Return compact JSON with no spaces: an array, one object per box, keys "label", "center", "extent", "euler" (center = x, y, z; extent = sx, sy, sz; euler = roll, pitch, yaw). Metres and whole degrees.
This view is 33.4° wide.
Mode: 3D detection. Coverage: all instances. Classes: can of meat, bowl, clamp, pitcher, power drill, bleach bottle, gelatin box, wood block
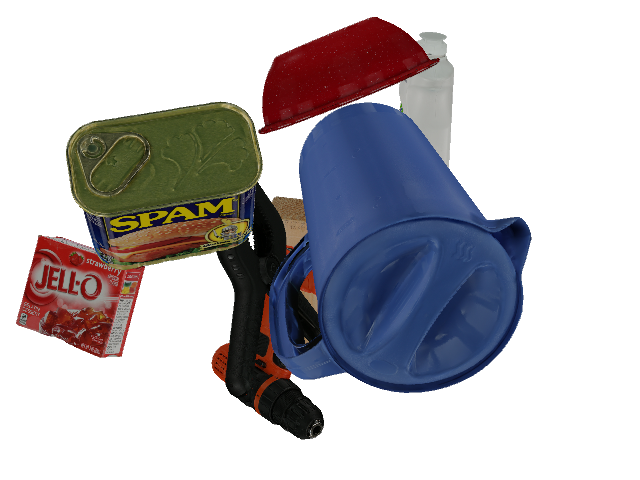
[{"label":"can of meat","center":[-0.086,-0.028,0.603],"extent":[0.102,0.057,0.084],"euler":[-10,-22,-9]},{"label":"bowl","center":[0.014,-0.143,0.884],"extent":[0.162,0.055,0.162],"euler":[-22,9,3]},{"label":"clamp","center":[-0.052,0.032,1.030],"extent":[0.036,0.210,0.164],"euler":[-10,0,32]},{"label":"pitcher","center":[0.041,-0.005,0.778],"extent":[0.149,0.145,0.243],"euler":[6,27,-11]},{"label":"power drill","center":[-0.037,0.110,1.204],"extent":[0.057,0.188,0.185],"euler":[14,11,-46]},{"label":"bleach bottle","center":[0.108,-0.094,1.141],"extent":[0.068,0.251,0.102],"euler":[1,26,-8]},{"label":"gelatin box","center":[-0.185,0.042,0.817],"extent":[0.089,0.073,0.030],"euler":[17,4,25]},{"label":"wood block","center":[-0.035,0.053,1.493],"extent":[0.090,0.206,0.090],"euler":[7,22,6]}]
